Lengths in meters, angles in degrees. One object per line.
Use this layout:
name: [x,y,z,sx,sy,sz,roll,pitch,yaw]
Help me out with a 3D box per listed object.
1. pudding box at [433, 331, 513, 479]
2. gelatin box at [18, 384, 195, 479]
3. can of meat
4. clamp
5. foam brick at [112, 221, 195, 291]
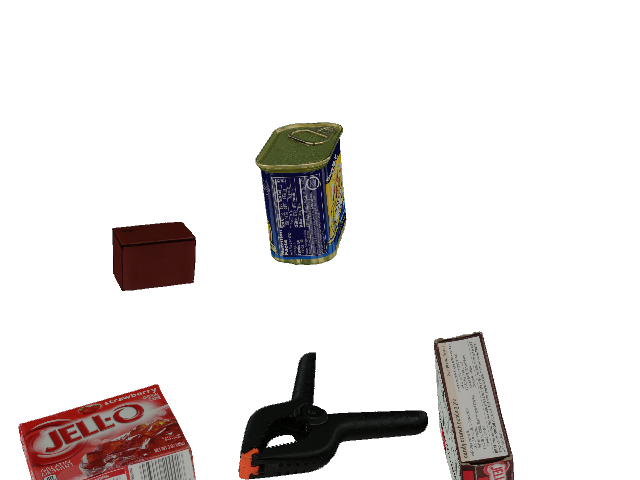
pudding box: [0.105,0.133,0.724,0.039,0.090,0.113,-9,41,0]
gelatin box: [-0.127,0.124,0.627,0.089,0.030,0.073,-14,27,-18]
can of meat: [-0.012,-0.038,0.843,0.057,0.084,0.102,-1,24,11]
clamp: [0.001,0.188,1.077,0.165,0.036,0.209,20,28,26]
foam brick: [-0.173,0.015,1.105,0.078,0.051,0.053,-6,22,-20]
